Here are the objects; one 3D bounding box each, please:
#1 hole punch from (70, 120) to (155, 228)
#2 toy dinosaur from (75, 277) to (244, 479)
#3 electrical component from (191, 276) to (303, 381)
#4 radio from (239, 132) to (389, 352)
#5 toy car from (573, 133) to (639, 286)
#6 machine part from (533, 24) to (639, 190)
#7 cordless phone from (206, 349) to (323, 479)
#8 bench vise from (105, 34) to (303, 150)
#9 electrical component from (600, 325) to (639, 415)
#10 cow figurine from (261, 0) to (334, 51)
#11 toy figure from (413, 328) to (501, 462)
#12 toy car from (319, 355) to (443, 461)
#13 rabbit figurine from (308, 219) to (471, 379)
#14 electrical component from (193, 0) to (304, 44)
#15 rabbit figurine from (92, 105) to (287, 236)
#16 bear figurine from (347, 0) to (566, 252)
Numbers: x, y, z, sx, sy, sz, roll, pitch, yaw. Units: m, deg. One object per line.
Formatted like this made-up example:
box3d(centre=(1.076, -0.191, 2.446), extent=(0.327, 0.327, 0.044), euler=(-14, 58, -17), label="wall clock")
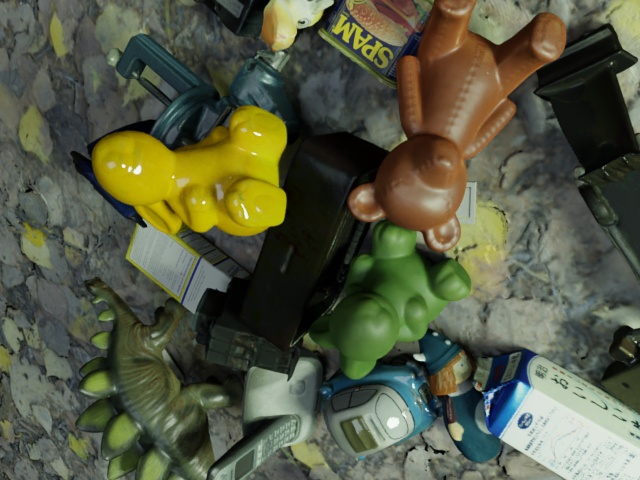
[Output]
box3d(centre=(-0.234, -0.093, 0.706), extent=(0.142, 0.116, 0.092), euler=(46, 114, 8), label="hole punch")
box3d(centre=(-0.211, 0.244, 0.744), extent=(0.471, 0.198, 0.105), euler=(51, 143, 11), label="toy dinosaur")
box3d(centre=(-0.086, 0.104, 0.660), extent=(0.134, 0.115, 0.058), euler=(16, 114, -6), label="electrical component")
box3d(centre=(-0.001, -0.002, 0.592), extent=(0.073, 0.131, 0.229), euler=(32, 119, 16), label="radio")
box3d(centre=(0.301, 0.002, 0.470), extent=(0.073, 0.056, 0.201), euler=(-33, 86, 27), label="toy car")
box3d(centre=(0.233, -0.113, 0.457), extent=(0.084, 0.039, 0.139), euler=(-16, 70, 27), label="machine part")
box3d(centre=(-0.080, 0.224, 0.680), extent=(0.089, 0.184, 0.146), euler=(20, 115, 27), label="cordless phone")
box3d(centre=(-0.148, -0.166, 0.629), extent=(0.241, 0.129, 0.223), euler=(40, 119, 7), label="bench vise")
box3d(centre=(0.321, 0.129, 0.512), extent=(0.102, 0.045, 0.078), euler=(36, 149, 17), label="electrical component")
box3d(centre=(-0.021, -0.275, 0.536), extent=(0.068, 0.098, 0.167), euler=(17, 111, 61), label="cow figurine")
box3d(centre=(0.156, 0.168, 0.600), extent=(0.058, 0.064, 0.154), euler=(-21, 97, 18), label="toy figure")
box3d(centre=(0.063, 0.210, 0.646), extent=(0.162, 0.103, 0.109), euler=(-25, 94, 35), label="toy car")
box3d(centre=(0.053, 0.070, 0.562), extent=(0.121, 0.170, 0.159), euler=(47, 121, 8), label="rabbit figurine")
box3d(centre=(-0.075, -0.263, 0.596), extent=(0.119, 0.048, 0.075), euler=(45, 123, 10), label="electrical component")
box3d(centre=(-0.134, -0.066, 0.527), extent=(0.162, 0.173, 0.122), euler=(-13, 75, 59), label="rabbit figurine")
box3d(centre=(0.108, -0.099, 0.461), extent=(0.120, 0.196, 0.132), euler=(25, 162, -3), label="bear figurine")
